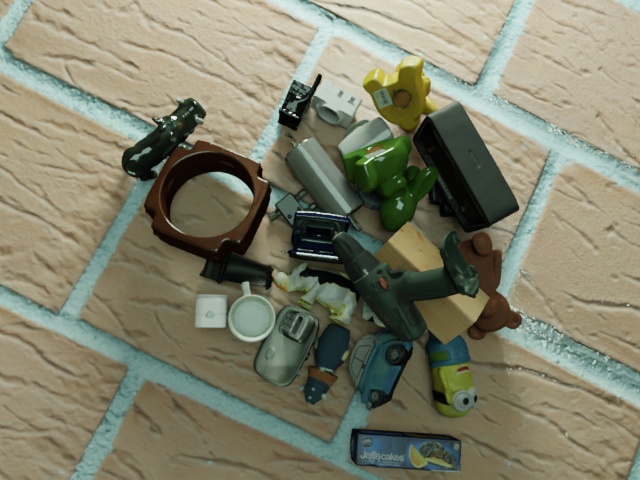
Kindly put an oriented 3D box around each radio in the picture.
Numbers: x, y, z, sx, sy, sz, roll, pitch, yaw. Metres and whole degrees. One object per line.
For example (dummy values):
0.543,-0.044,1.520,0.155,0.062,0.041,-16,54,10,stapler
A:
0.267,-0.130,1.010,0.073,0.131,0.229,-26,85,-9,radio

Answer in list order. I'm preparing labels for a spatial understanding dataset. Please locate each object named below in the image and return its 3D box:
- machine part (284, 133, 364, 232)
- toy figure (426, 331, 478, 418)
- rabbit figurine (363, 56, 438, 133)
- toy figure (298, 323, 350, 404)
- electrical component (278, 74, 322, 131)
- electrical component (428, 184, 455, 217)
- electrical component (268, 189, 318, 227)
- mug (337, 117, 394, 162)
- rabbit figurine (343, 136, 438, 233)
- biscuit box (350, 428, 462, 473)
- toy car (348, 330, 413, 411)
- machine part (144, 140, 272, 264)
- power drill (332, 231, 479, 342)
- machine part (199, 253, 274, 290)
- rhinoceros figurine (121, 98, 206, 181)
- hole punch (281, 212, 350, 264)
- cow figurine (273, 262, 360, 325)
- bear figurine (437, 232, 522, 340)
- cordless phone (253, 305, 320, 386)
0.008,-0.115,1.065,0.079,0.079,0.243,-37,86,-10,machine part
0.251,0.248,1.036,0.082,0.089,0.180,-8,74,-12,toy figure
0.183,-0.303,1.084,0.122,0.173,0.162,-26,115,30,rabbit figurine
0.013,0.237,1.021,0.057,0.064,0.154,26,83,-40,toy figure
-0.040,-0.288,1.086,0.048,0.075,0.119,24,84,-3,electrical component
0.289,-0.106,1.105,0.134,0.058,0.115,-3,80,-7,electrical component
-0.055,-0.058,1.075,0.094,0.021,0.063,-37,88,-6,electrical component
0.086,-0.197,1.088,0.107,0.080,0.110,-29,61,-3,mug
0.139,-0.104,1.036,0.159,0.121,0.170,-28,113,-16,rabbit figurine
0.160,0.394,1.011,0.203,0.063,0.059,6,80,-6,biscuit box
0.108,0.233,1.019,0.103,0.109,0.161,26,91,21,toy car
-0.207,-0.071,1.012,0.201,0.087,0.201,21,69,5,machine part
0.145,0.056,0.906,0.207,0.086,0.232,-26,98,32,power drill
-0.156,0.056,1.040,0.139,0.039,0.084,18,74,-2,machine part
-0.300,-0.195,1.025,0.190,0.112,0.073,-41,86,-2,rhinoceros figurine
-0.002,-0.003,1.025,0.142,0.116,0.092,4,88,-4,hole punch
-0.002,0.088,1.036,0.167,0.068,0.098,30,74,-5,cow figurine
0.308,0.094,1.046,0.120,0.132,0.196,-19,79,23,bear figurine
-0.050,0.193,0.957,0.089,0.184,0.146,29,79,-6,cordless phone
